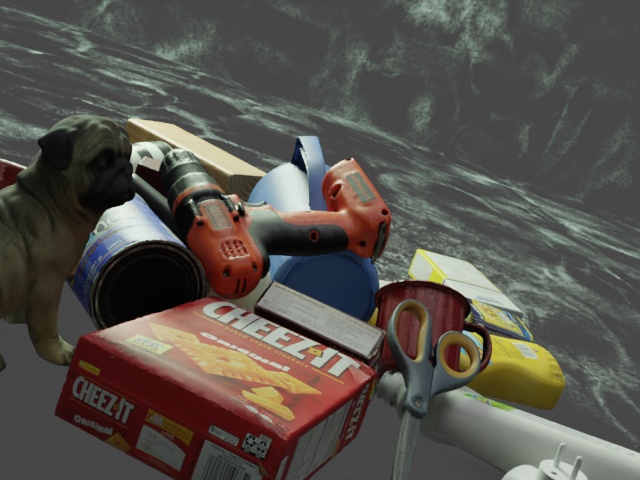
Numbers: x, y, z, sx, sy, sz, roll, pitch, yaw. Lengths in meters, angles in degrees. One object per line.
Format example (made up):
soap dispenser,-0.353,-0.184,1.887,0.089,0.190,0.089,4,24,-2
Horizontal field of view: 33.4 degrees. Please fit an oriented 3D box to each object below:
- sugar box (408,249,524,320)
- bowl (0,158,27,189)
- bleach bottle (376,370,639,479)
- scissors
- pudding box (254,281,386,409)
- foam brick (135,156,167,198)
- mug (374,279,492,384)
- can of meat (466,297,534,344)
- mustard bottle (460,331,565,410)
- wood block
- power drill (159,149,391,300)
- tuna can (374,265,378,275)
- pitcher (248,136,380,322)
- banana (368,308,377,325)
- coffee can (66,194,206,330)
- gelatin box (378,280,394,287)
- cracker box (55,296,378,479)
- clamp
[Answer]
sugar box,0.189,0.070,1.410,0.093,0.048,0.176,15,17,-18
bowl,-0.332,-0.038,1.059,0.162,0.055,0.162,19,13,-5
bleach bottle,0.166,0.172,0.913,0.251,0.068,0.102,21,-3,27
scissors,0.094,0.134,0.865,0.096,0.016,0.201,17,45,-19
pudding box,-0.003,0.094,0.922,0.113,0.090,0.039,22,52,15
foam brick,-0.199,-0.051,1.262,0.053,0.078,0.051,21,12,-5
mug,0.103,0.097,1.000,0.117,0.081,0.093,12,-31,-2
can of meat,0.190,0.108,1.229,0.084,0.057,0.102,20,13,-9
mustard bottle,0.151,0.124,1.097,0.191,0.058,0.096,14,19,-23
wood block,-0.168,-0.080,1.397,0.206,0.091,0.090,29,16,35
power drill,-0.043,-0.028,0.988,0.187,0.057,0.184,-10,47,-23
tuna can,0.028,0.039,1.325,0.086,0.034,0.086,19,13,-5
pitcher,-0.007,0.001,1.132,0.149,0.145,0.243,45,10,-20
banana,0.089,0.086,1.143,0.197,0.070,0.037,2,64,-57
coffee can,-0.173,0.021,0.943,0.102,0.103,0.140,11,16,-32
gelatin box,0.091,0.077,1.270,0.073,0.030,0.089,9,17,-35
cracker box,-0.066,0.113,0.795,0.164,0.072,0.213,24,13,16
clamp,-0.116,0.010,1.178,0.210,0.036,0.164,43,10,35
